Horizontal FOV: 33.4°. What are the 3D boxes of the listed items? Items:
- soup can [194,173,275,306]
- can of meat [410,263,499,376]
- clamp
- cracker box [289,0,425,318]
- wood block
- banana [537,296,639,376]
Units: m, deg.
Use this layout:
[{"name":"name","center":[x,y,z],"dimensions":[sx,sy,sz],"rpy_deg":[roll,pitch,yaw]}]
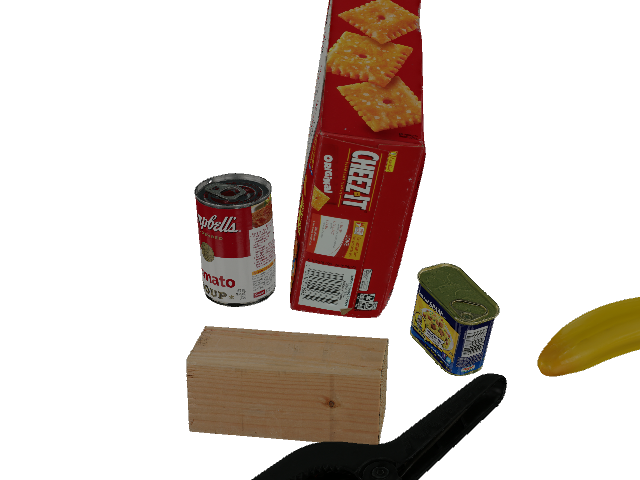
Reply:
[{"name":"soup can","center":[-0.075,-0.001,0.956],"dimensions":[0.068,0.102,0.068],"rpy_deg":[-1,28,0]},{"name":"can of meat","center":[0.147,0.090,1.191],"dimensions":[0.057,0.084,0.102],"rpy_deg":[-14,40,-27]},{"name":"clamp","center":[0.041,0.146,0.646],"dimensions":[0.210,0.036,0.164],"rpy_deg":[-7,30,1]},{"name":"cracker box","center":[0.028,-0.078,0.745],"dimensions":[0.072,0.213,0.164],"rpy_deg":[8,-44,-2]},{"name":"wood block","center":[-0.034,0.157,1.159],"dimensions":[0.206,0.091,0.090],"rpy_deg":[4,21,8]},{"name":"banana","center":[0.249,0.066,0.766],"dimensions":[0.197,0.037,0.069],"rpy_deg":[-1,33,-2]}]
